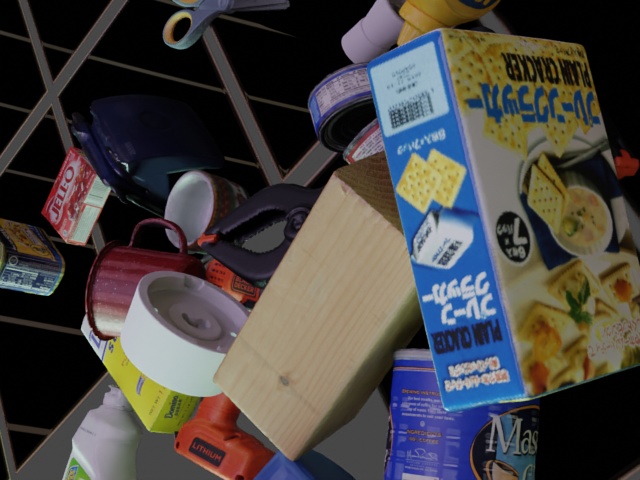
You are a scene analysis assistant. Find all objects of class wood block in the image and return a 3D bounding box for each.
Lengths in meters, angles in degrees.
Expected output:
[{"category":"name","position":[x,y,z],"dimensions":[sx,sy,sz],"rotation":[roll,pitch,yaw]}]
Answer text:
[{"category":"wood block","position":[0.018,0.046,0.749],"dimensions":[0.091,0.090,0.206],"rotation":[43,125,16]}]

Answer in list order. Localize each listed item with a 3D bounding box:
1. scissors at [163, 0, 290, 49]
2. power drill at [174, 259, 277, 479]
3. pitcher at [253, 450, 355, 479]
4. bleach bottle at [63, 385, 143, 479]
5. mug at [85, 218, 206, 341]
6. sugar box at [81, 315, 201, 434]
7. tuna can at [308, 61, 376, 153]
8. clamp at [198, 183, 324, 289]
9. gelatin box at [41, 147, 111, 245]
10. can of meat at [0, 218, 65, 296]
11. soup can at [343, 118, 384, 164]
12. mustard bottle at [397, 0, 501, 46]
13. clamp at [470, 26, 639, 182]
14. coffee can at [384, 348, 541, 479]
[{"category":"scissors","position":[-0.105,-0.224,1.086],"dimensions":[0.202,0.016,0.096],"rotation":[36,107,45]},{"category":"power drill","position":[-0.046,0.111,0.907],"dimensions":[0.185,0.057,0.187],"rotation":[14,88,47]},{"category":"pitcher","position":[-0.048,0.284,0.798],"dimensions":[0.243,0.149,0.145],"rotation":[-52,48,4]},{"category":"bleach bottle","position":[-0.217,0.269,1.035],"dimensions":[0.103,0.068,0.251],"rotation":[9,83,46]},{"category":"mug","position":[-0.149,0.038,0.958],"dimensions":[0.082,0.093,0.117],"rotation":[7,82,18]},{"category":"sugar box","position":[-0.170,0.099,1.043],"dimensions":[0.176,0.048,0.093],"rotation":[41,109,42]},{"category":"tuna can","position":[0.035,-0.105,0.859],"dimensions":[0.086,0.085,0.034],"rotation":[-34,59,35]},{"category":"clamp","position":[-0.006,0.001,0.860],"dimensions":[0.210,0.036,0.164],"rotation":[-14,57,25]},{"category":"gelatin box","position":[-0.273,-0.049,1.199],"dimensions":[0.073,0.030,0.089],"rotation":[40,108,44]},{"category":"can of meat","position":[-0.351,0.017,1.222],"dimensions":[0.102,0.083,0.057],"rotation":[45,111,43]},{"category":"soup can","position":[0.074,-0.043,0.782],"dimensions":[0.069,0.068,0.102],"rotation":[-44,78,29]},{"category":"mustard bottle","position":[0.116,-0.224,0.801],"dimensions":[0.192,0.096,0.058],"rotation":[-57,46,19]},{"category":"clamp","position":[0.147,-0.070,0.771],"dimensions":[0.172,0.039,0.120],"rotation":[42,126,42]},{"category":"coffee can","position":[0.094,0.148,0.718],"dimensions":[0.103,0.102,0.140],"rotation":[-3,77,45]}]
